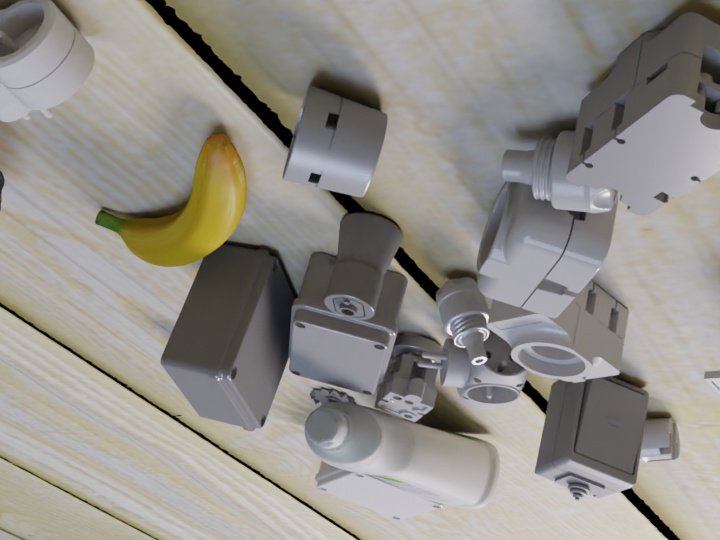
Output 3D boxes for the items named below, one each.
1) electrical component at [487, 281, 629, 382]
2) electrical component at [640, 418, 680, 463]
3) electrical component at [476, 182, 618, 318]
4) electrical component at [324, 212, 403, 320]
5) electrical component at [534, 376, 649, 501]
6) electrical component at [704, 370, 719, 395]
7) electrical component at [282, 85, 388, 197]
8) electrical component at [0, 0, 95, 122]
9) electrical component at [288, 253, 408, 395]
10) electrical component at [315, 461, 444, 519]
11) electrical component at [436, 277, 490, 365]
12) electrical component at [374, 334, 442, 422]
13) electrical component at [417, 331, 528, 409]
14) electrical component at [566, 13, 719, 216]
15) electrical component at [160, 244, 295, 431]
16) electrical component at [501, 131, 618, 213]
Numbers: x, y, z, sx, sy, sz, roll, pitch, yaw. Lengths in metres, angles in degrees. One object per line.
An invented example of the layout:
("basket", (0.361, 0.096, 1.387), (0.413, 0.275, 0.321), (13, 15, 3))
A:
("electrical component", (0.134, 0.037, 0.727), (0.089, 0.055, 0.050), (34, 148, -31))
("electrical component", (0.236, 0.140, 0.886), (0.046, 0.040, 0.040), (-9, 144, 30))
("electrical component", (0.107, -0.016, 0.643), (0.059, 0.053, 0.095), (18, 153, -3))
("electrical component", (0.000, 0.000, 0.720), (0.044, 0.065, 0.044), (13, 153, 7))
("electrical component", (0.181, 0.131, 0.834), (0.062, 0.096, 0.061), (23, 152, -11))
("electrical component", (0.294, 0.082, 0.716), (0.079, 0.063, 0.121), (-10, 143, 41))
("electrical component", (-0.014, -0.071, 0.608), (0.047, 0.055, 0.055), (16, 153, -7))
("electrical component", (-0.213, -0.113, 0.639), (0.138, 0.052, 0.073), (1, 149, 28))
("electrical component", (-0.011, 0.044, 0.818), (0.078, 0.057, 0.113), (15, 153, 2))
("electrical component", (0.025, 0.208, 1.108), (0.109, 0.056, 0.109), (25, 152, -17))
("electrical component", (0.075, 0.037, 0.748), (0.035, 0.061, 0.035), (-10, 146, -7))
("electrical component", (0.041, 0.086, 0.870), (0.048, 0.055, 0.066), (21, 153, -8))
("electrical component", (0.085, 0.073, 0.828), (0.079, 0.044, 0.077), (7, 153, -5))
("electrical component", (0.145, -0.074, 0.510), (0.050, 0.055, 0.089), (24, 152, -14))
("electrical component", (-0.095, 0.052, 0.824), (0.056, 0.108, 0.108), (11, 153, 16))
("electrical component", (0.109, -0.054, 0.583), (0.062, 0.043, 0.043), (7, 152, 21))
